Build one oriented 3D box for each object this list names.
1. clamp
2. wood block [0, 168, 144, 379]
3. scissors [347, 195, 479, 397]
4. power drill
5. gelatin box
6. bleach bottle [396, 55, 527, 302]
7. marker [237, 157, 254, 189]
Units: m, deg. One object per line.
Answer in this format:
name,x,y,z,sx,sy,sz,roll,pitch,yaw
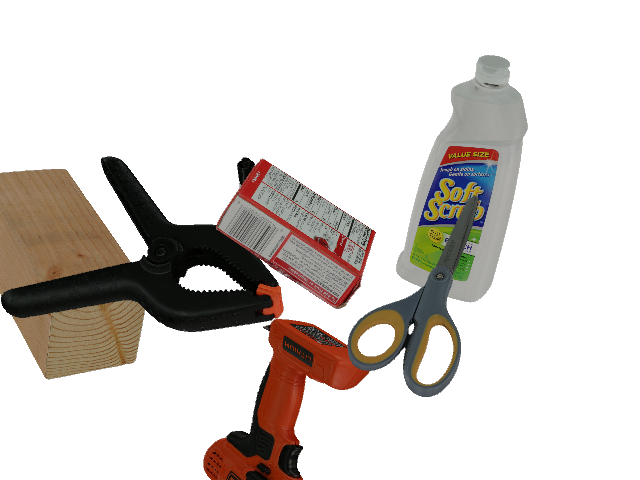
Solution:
clamp,-0.124,0.010,0.839,0.210,0.164,0.036,11,-35,13
wood block,-0.249,0.024,1.006,0.090,0.091,0.206,-8,38,-33
scissors,0.076,0.037,0.855,0.096,0.201,0.016,1,-41,10
power drill,-0.021,0.179,0.972,0.057,0.188,0.185,14,12,-46
gelatin box,-0.013,-0.005,0.643,0.089,0.030,0.073,34,22,-5
bleach bottle,0.140,-0.063,1.040,0.103,0.251,0.068,21,38,21
marker,-0.078,-0.035,1.154,0.020,0.121,0.020,-1,34,0
